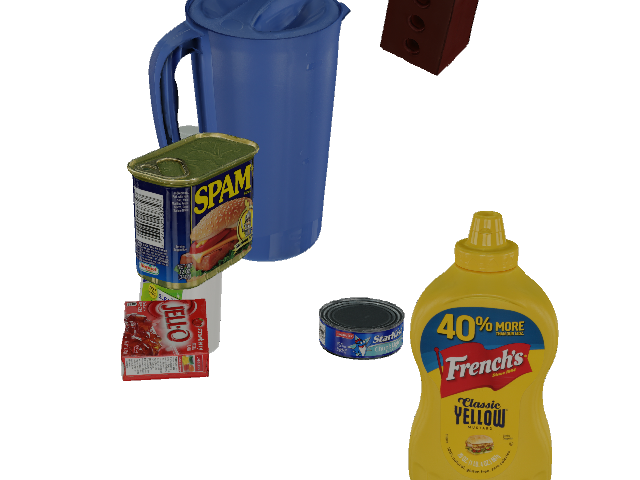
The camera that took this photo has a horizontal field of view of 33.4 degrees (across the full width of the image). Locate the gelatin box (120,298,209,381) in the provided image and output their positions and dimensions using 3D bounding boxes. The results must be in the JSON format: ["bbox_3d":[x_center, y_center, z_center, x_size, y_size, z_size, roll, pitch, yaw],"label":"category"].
[{"bbox_3d":[-0.134,0.084,0.924,0.073,0.030,0.089,-2,29,-6],"label":"gelatin box"}]

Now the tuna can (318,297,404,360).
[{"bbox_3d":[0.041,0.088,1.068,0.086,0.034,0.086,1,18,0],"label":"tuna can"}]

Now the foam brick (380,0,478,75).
[{"bbox_3d":[0.082,-0.172,0.782,0.053,0.078,0.051,29,54,17],"label":"foam brick"}]

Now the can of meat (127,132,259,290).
[{"bbox_3d":[-0.089,-0.022,0.762,0.058,0.084,0.101,16,27,27],"label":"can of meat"}]

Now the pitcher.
[{"bbox_3d":[-0.059,-0.101,0.955,0.149,0.243,0.145,8,36,8],"label":"pitcher"}]

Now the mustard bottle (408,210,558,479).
[{"bbox_3d":[0.108,0.075,0.706,0.096,0.192,0.058,3,16,11],"label":"mustard bottle"}]

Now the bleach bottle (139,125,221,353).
[{"bbox_3d":[-0.149,-0.002,1.139,0.103,0.251,0.067,26,31,37],"label":"bleach bottle"}]
